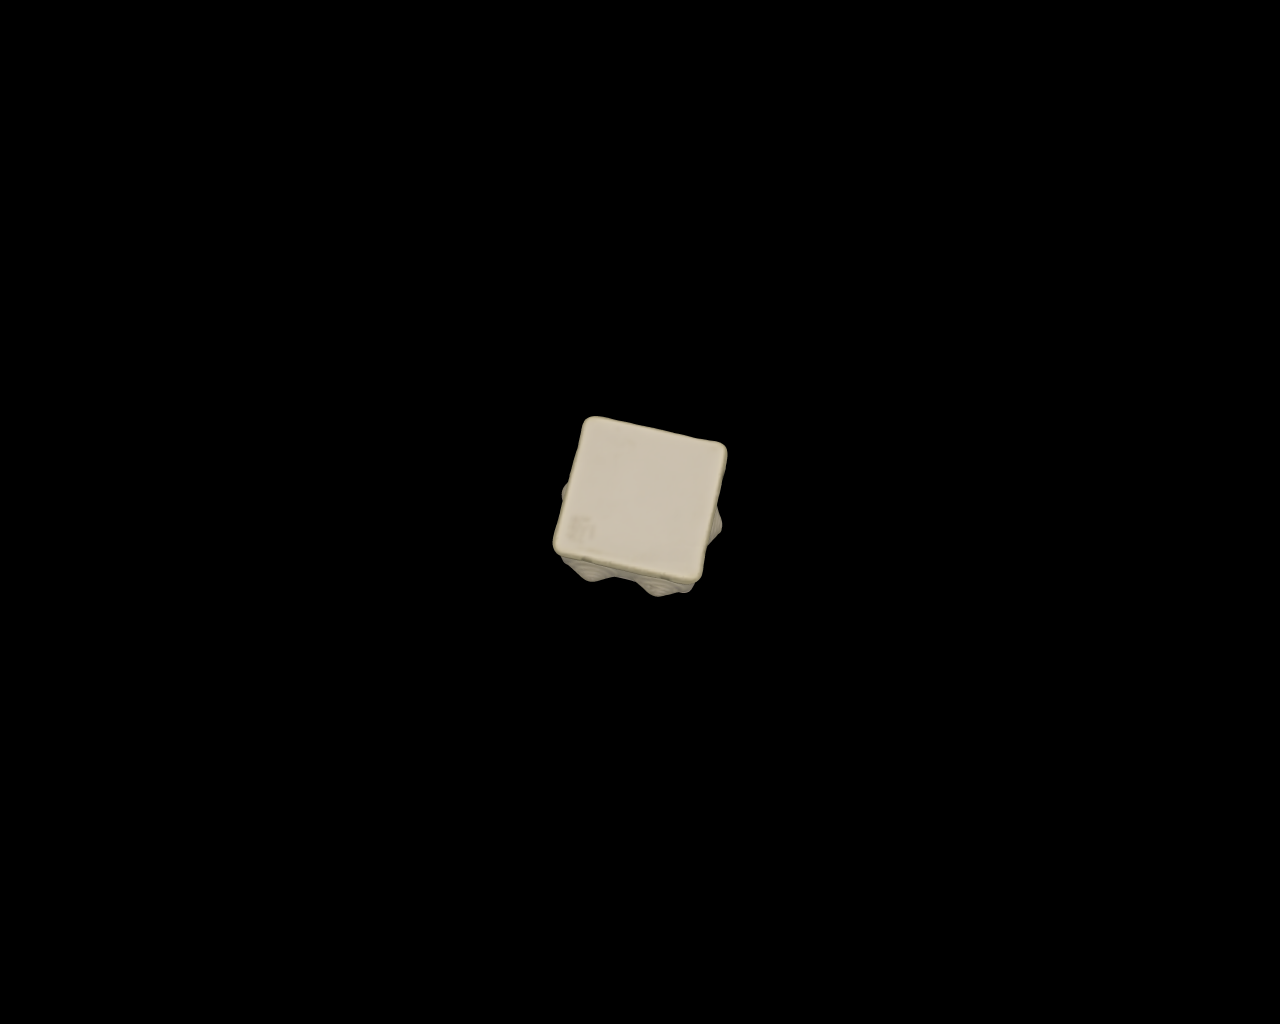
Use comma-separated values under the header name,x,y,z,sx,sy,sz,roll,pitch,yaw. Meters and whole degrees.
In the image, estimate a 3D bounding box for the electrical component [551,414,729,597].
name,x,y,z,sx,sy,sz,roll,pitch,yaw
electrical component,0.001,-0.003,0.650,0.100,0.100,0.048,13,-15,4
